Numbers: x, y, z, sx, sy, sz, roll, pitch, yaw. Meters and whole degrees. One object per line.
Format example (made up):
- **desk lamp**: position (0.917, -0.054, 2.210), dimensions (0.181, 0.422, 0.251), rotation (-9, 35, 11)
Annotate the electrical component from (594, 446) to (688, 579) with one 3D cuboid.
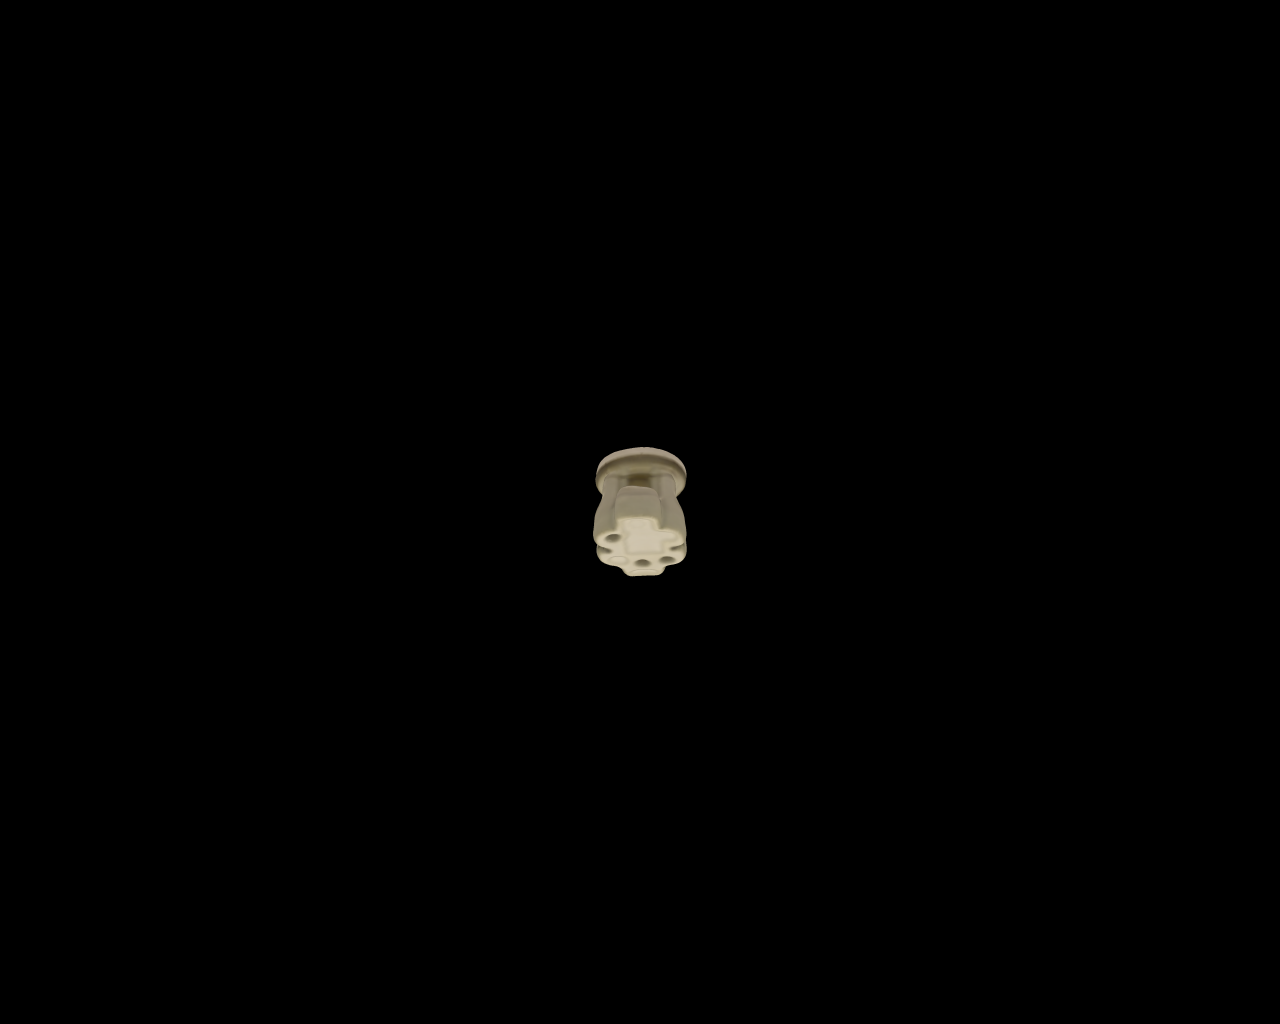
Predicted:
- **electrical component**: position (0.001, -0.003, 0.650), dimensions (0.058, 0.057, 0.078), rotation (-2, -31, 3)
